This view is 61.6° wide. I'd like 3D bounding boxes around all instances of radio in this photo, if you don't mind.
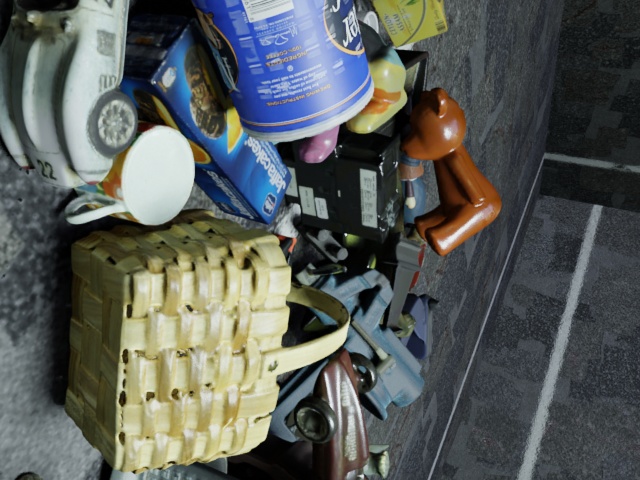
[{"bbox_3d":[0.072,-0.165,0.712,0.229,0.073,0.130,-43,140,-47],"label":"radio"}]

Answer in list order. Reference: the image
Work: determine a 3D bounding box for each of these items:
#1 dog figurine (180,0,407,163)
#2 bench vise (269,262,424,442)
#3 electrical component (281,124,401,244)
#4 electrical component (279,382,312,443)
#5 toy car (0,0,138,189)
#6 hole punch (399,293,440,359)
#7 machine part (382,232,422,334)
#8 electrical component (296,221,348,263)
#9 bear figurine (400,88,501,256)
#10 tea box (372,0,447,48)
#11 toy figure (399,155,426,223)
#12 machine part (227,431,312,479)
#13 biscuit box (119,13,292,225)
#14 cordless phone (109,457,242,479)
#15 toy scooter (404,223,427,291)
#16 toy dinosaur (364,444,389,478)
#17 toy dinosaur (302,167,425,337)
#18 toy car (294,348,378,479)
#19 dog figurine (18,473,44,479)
[{"bbox_3d":[-0.018,-0.188,0.472,0.191,0.109,0.219,-35,134,-18],"label":"dog figurine"},{"bbox_3d":[0.008,0.149,0.640,0.240,0.129,0.223,-43,113,-14],"label":"bench vise"},{"bbox_3d":[0.020,-0.068,0.592,0.058,0.134,0.114,-48,146,-44],"label":"electrical component"},{"bbox_3d":[-0.015,0.239,0.733,0.045,0.102,0.078,-37,145,-57],"label":"electrical component"},{"bbox_3d":[-0.144,-0.130,0.306,0.056,0.074,0.201,-14,116,-65],"label":"toy car"},{"bbox_3d":[0.128,0.146,0.936,0.092,0.142,0.115,6,85,-38],"label":"hole punch"},{"bbox_3d":[0.107,0.063,0.736,0.084,0.039,0.138,22,81,-60],"label":"machine part"},{"bbox_3d":[-0.001,-0.002,0.666,0.021,0.094,0.063,-48,113,-6],"label":"electrical component"},{"bbox_3d":[0.159,-0.097,0.727,0.195,0.132,0.120,56,6,-14],"label":"bear figurine"},{"bbox_3d":[0.095,-0.325,0.617,0.098,0.068,0.169,30,54,-62],"label":"tea box"},{"bbox_3d":[0.153,-0.104,0.924,0.058,0.064,0.154,-19,122,-15],"label":"toy figure"},{"bbox_3d":[-0.063,0.290,0.583,0.056,0.180,0.179,-17,119,-64],"label":"machine part"},{"bbox_3d":[-0.090,-0.088,0.447,0.059,0.063,0.202,-65,152,-18],"label":"biscuit box"},{"bbox_3d":[-0.098,0.257,0.475,0.088,0.184,0.146,-4,107,-67],"label":"cordless phone"},{"bbox_3d":[0.146,0.037,0.968,0.184,0.075,0.135,-3,107,-68],"label":"toy scooter"},{"bbox_3d":[0.012,0.391,0.819,0.404,0.192,0.131,37,54,-78],"label":"toy dinosaur"},{"bbox_3d":[0.059,0.106,0.809,0.198,0.105,0.470,-3,105,-53],"label":"toy dinosaur"},{"bbox_3d":[0.019,0.193,0.477,0.089,0.053,0.201,-27,125,-51],"label":"toy car"},{"bbox_3d":[-0.150,0.273,0.373,0.121,0.191,0.172,-59,151,-29],"label":"dog figurine"}]
